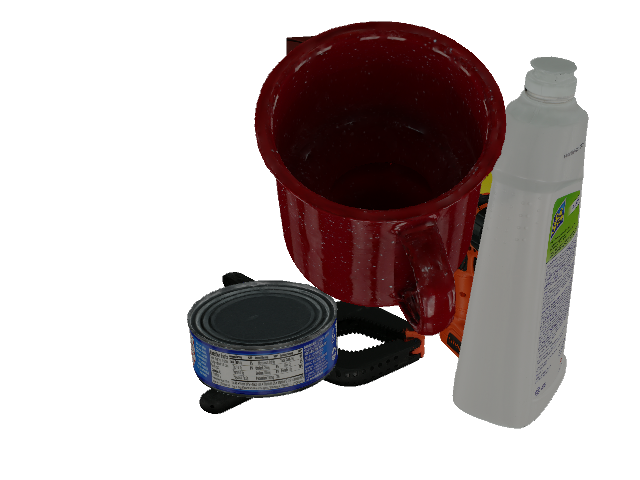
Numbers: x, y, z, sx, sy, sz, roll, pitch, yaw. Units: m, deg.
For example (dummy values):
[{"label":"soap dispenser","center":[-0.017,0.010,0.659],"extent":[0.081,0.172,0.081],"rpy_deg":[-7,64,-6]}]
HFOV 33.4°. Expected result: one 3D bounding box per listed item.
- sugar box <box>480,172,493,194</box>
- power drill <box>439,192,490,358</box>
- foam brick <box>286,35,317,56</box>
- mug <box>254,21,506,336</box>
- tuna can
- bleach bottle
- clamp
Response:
[{"label":"sugar box","center":[0.134,-0.086,1.295],"extent":[0.176,0.093,0.048],"rpy_deg":[-7,26,-22]},{"label":"power drill","center":[0.172,0.043,1.116],"extent":[0.057,0.188,0.185],"rpy_deg":[-11,25,-16]},{"label":"foam brick","center":[0.017,-0.146,0.905],"extent":[0.078,0.051,0.053],"rpy_deg":[-8,20,-25]},{"label":"mug","center":[0.027,-0.016,0.421],"extent":[0.093,0.117,0.081],"rpy_deg":[-18,-30,-8]},{"label":"tuna can","center":[-0.032,0.055,0.613],"extent":[0.086,0.034,0.086],"rpy_deg":[-3,22,1]},{"label":"bleach bottle","center":[0.140,-0.001,0.714],"extent":[0.068,0.251,0.102],"rpy_deg":[17,32,23]},{"label":"clamp","center":[-0.009,0.102,1.001],"extent":[0.210,0.164,0.036],"rpy_deg":[6,-43,10]}]
